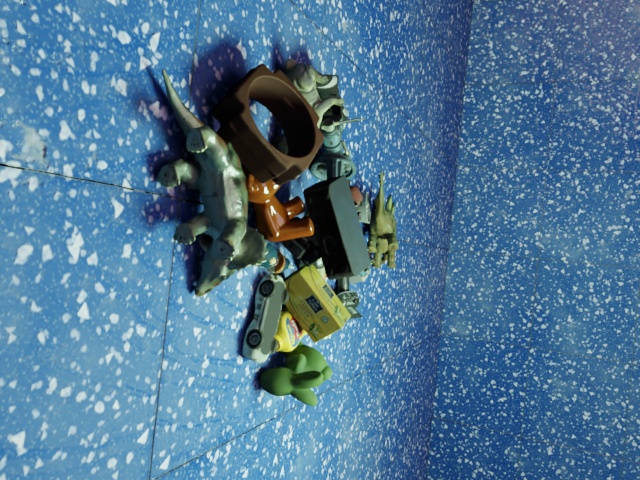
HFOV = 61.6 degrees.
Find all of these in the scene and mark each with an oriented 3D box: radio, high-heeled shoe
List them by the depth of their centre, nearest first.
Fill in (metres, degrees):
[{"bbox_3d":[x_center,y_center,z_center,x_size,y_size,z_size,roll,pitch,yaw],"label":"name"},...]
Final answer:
[{"bbox_3d":[0.041,-0.027,1.251,0.131,0.073,0.229,-32,106,-63],"label":"radio"},{"bbox_3d":[0.016,-0.340,1.369,0.248,0.086,0.145,-24,116,-68],"label":"high-heeled shoe"}]

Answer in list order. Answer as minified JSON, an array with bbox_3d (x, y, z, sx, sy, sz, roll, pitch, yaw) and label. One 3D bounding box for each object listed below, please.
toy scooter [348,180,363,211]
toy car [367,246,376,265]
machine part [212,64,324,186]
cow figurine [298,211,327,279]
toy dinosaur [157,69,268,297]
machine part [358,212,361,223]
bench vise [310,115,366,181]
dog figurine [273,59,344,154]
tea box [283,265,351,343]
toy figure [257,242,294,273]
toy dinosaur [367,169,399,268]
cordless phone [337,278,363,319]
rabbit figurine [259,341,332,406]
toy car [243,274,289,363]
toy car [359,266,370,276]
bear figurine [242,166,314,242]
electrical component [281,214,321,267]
[{"bbox_3d":[0.064,-0.131,1.535,0.135,0.075,0.184,70,25,-13],"label":"toy scooter"},{"bbox_3d":[0.126,0.025,1.680,0.089,0.053,0.202,56,1,21],"label":"toy car"},{"bbox_3d":[-0.098,-0.223,1.052,0.201,0.087,0.201,48,42,-22],"label":"machine part"},{"bbox_3d":[-0.003,-0.004,1.409,0.127,0.086,0.195,72,34,-53],"label":"cow figurine"},{"bbox_3d":[-0.184,-0.090,0.958,0.192,0.131,0.404,-44,130,-73],"label":"toy dinosaur"},{"bbox_3d":[0.090,-0.059,1.609,0.139,0.084,0.039,-16,84,-81],"label":"machine part"},{"bbox_3d":[0.035,-0.190,1.367,0.223,0.129,0.240,104,-12,-67],"label":"bench vise"},{"bbox_3d":[-0.062,-0.288,1.217,0.172,0.121,0.190,41,72,-16],"label":"dog figurine"},{"bbox_3d":[-0.018,0.150,1.293,0.169,0.098,0.068,53,33,-2],"label":"tea box"},{"bbox_3d":[-0.113,0.040,1.195,0.154,0.058,0.064,42,24,-60],"label":"toy figure"},{"bbox_3d":[0.212,-0.046,1.817,0.470,0.105,0.198,82,10,-60],"label":"toy dinosaur"},{"bbox_3d":[0.064,0.149,1.613,0.146,0.089,0.184,11,74,-65],"label":"cordless phone"},{"bbox_3d":[-0.063,0.337,1.294,0.170,0.159,0.121,-11,116,-49],"label":"rabbit figurine"},{"bbox_3d":[-0.122,0.174,1.213,0.073,0.056,0.201,39,58,-54],"label":"toy car"},{"bbox_3d":[0.070,0.049,1.541,0.161,0.103,0.109,51,6,-5],"label":"toy car"},{"bbox_3d":[-0.099,-0.092,1.130,0.120,0.132,0.195,-115,-170,-48],"label":"bear figurine"},{"bbox_3d":[-0.037,0.000,1.286,0.058,0.115,0.134,-53,167,24],"label":"electrical component"}]
